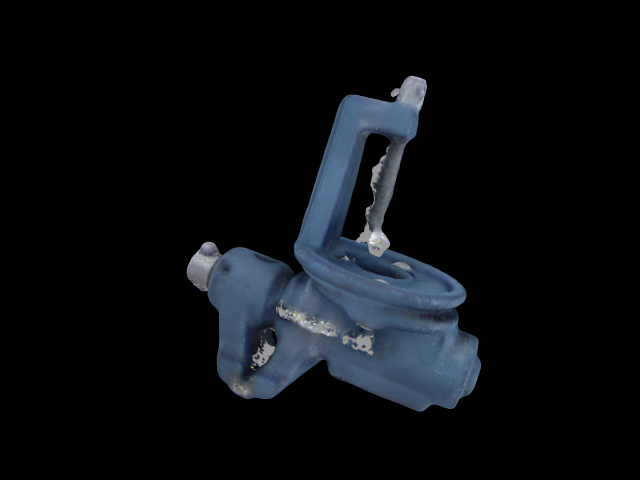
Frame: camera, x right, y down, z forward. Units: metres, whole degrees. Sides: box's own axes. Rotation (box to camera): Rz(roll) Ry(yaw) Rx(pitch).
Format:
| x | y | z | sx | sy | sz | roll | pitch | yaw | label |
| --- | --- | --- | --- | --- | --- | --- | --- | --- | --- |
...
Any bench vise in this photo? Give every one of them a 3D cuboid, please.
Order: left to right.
| x | y | z | sx | sy | sz | roll | pitch | yaw | label |
| --- | --- | --- | --- | --- | --- | --- | --- | --- | --- |
| 0.003 | 0.003 | 0.388 | 0.207 | 0.220 | 0.121 | 0 | 7 | 0 | bench vise |
